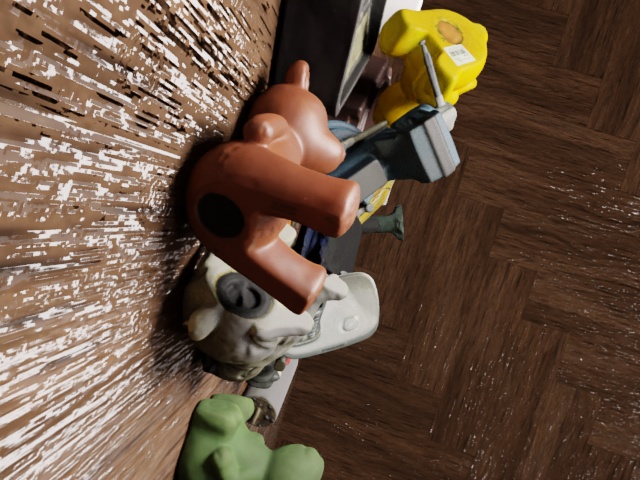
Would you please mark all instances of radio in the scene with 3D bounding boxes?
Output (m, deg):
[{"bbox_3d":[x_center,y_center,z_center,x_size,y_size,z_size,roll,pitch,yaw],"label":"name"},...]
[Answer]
[{"bbox_3d":[0.023,-0.238,0.567,0.230,0.073,0.131,-68,175,-51],"label":"radio"}]

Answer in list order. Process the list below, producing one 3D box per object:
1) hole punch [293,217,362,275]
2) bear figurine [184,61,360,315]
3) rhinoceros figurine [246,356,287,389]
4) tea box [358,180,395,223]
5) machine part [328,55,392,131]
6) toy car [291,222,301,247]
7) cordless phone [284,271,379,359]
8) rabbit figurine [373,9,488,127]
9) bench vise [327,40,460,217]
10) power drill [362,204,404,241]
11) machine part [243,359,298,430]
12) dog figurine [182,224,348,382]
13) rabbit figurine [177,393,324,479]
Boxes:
[{"bbox_3d":[-0.002,-0.002,0.790,0.115,0.092,0.142,54,51,-58],"label":"hole punch"},{"bbox_3d":[-0.021,-0.056,0.439,0.196,0.132,0.120,-56,172,-53],"label":"bear figurine"},{"bbox_3d":[-0.084,0.158,0.867,0.112,0.073,0.190,-92,-164,-71],"label":"rhinoceros figurine"},{"bbox_3d":[0.056,-0.070,0.946,0.169,0.068,0.098,-43,164,-34],"label":"tea box"},{"bbox_3d":[0.042,-0.169,0.828,0.201,0.087,0.201,97,16,-51],"label":"machine part"},{"bbox_3d":[-0.061,0.018,0.692,0.089,0.053,0.202,107,2,-56],"label":"toy car"},{"bbox_3d":[0.013,0.073,0.674,0.184,0.147,0.089,105,-31,-60],"label":"cordless phone"},{"bbox_3d":[0.131,-0.212,0.709,0.162,0.122,0.173,-36,168,-39],"label":"rabbit figurine"},{"bbox_3d":[0.038,-0.101,0.631,0.223,0.128,0.241,-47,-153,-11],"label":"bench vise"},{"bbox_3d":[0.079,-0.038,1.177,0.232,0.207,0.086,-58,151,-82],"label":"power drill"},{"bbox_3d":[-0.099,0.285,1.073,0.243,0.079,0.079,-62,168,-61],"label":"machine part"},{"bbox_3d":[-0.086,0.093,0.511,0.172,0.121,0.190,-8,142,-47],"label":"dog figurine"},{"bbox_3d":[-0.085,0.284,0.663,0.121,0.170,0.159,90,17,-72],"label":"rabbit figurine"}]
